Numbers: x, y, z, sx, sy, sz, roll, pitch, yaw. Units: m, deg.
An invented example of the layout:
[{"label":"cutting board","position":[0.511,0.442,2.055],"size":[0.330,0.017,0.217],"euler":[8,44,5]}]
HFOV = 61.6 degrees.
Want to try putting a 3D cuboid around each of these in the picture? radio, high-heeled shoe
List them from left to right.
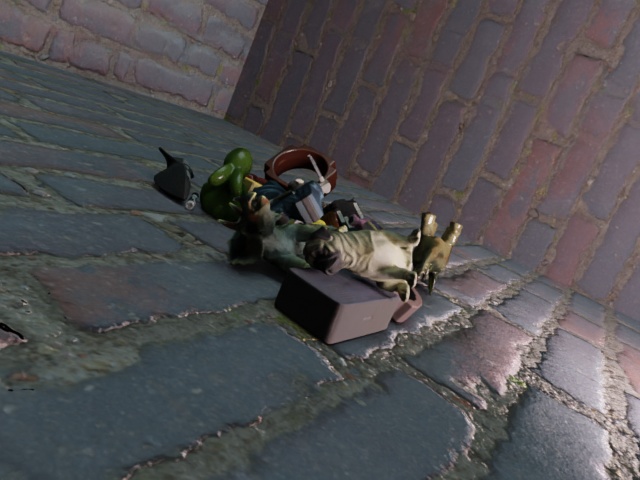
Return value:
[{"label":"high-heeled shoe","position":[-0.346,-0.139,1.354],"size":[0.249,0.086,0.145],"euler":[60,3,41]},{"label":"radio","position":[0.033,0.105,0.936],"size":[0.131,0.073,0.229],"euler":[29,12,29]}]

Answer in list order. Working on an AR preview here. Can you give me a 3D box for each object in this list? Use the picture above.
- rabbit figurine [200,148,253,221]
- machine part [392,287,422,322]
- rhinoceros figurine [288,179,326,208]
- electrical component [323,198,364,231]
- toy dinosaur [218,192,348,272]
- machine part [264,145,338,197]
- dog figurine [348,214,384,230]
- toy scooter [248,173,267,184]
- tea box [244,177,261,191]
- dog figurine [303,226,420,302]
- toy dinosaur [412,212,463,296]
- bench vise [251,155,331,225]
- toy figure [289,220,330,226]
[{"label":"rabbit figurine","position":[-0.220,-0.140,1.273],"size":[0.121,0.170,0.159],"euler":[22,12,-3]},{"label":"machine part","position":[0.132,0.093,1.107],"size":[0.179,0.056,0.179],"euler":[38,16,-13]},{"label":"rhinoceros figurine","position":[-0.041,-0.090,1.492],"size":[0.112,0.073,0.190],"euler":[23,31,-41]},{"label":"electrical component","position":[0.072,-0.061,1.591],"size":[0.134,0.058,0.115],"euler":[-11,71,-49]},{"label":"toy dinosaur","position":[-0.054,0.010,1.090],"size":[0.192,0.131,0.404],"euler":[14,-3,22]},{"label":"machine part","position":[-0.062,-0.203,1.712],"size":[0.202,0.087,0.201],"euler":[33,55,22]},{"label":"dog figurine","position":[0.166,0.011,1.508],"size":[0.219,0.108,0.192],"euler":[16,13,-43]},{"label":"toy scooter","position":[-0.202,-0.162,1.640],"size":[0.184,0.075,0.135],"euler":[24,10,24]},{"label":"tea box","position":[-0.183,-0.124,1.456],"size":[0.098,0.068,0.169],"euler":[30,4,26]},{"label":"dog figurine","position":[0.069,0.033,0.949],"size":[0.191,0.121,0.172],"euler":[7,-25,4]},{"label":"toy dinosaur","position":[0.282,0.038,1.359],"size":[0.105,0.198,0.471],"euler":[18,0,17]},{"label":"bench vise","position":[-0.093,-0.093,1.234],"size":[0.128,0.223,0.241],"euler":[47,-1,-31]},{"label":"toy figure","position":[-0.003,-0.001,1.293],"size":[0.180,0.089,0.082],"euler":[23,28,-15]}]
